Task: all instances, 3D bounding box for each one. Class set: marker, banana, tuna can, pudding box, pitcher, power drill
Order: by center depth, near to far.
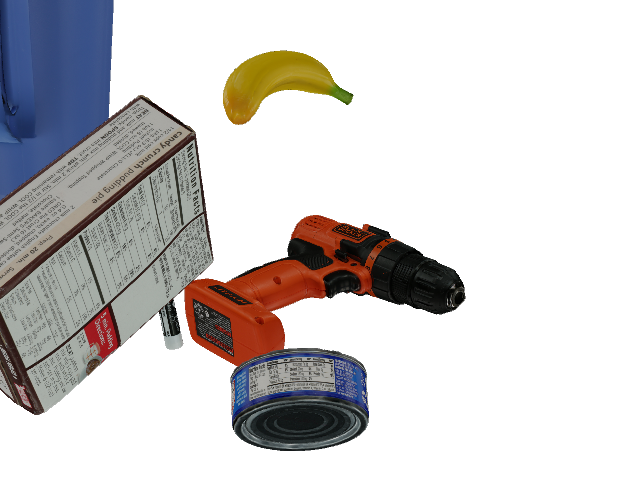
[{"bbox_3d":[-0.097,0.007,0.445,0.039,0.113,0.090,31,-31,23],"label":"pudding box"},{"bbox_3d":[-0.013,0.100,0.658,0.086,0.034,0.086,-2,-32,-2],"label":"tuna can"},{"bbox_3d":[-0.214,-0.131,0.769,0.145,0.243,0.148,27,34,37],"label":"pitcher"},{"bbox_3d":[-0.001,0.044,0.872,0.187,0.057,0.185,-24,30,-38],"label":"power drill"},{"bbox_3d":[-0.039,-0.145,0.979,0.070,0.037,0.197,36,30,20],"label":"banana"},{"bbox_3d":[-0.164,0.055,1.115,0.020,0.121,0.020,-8,17,2],"label":"marker"}]
